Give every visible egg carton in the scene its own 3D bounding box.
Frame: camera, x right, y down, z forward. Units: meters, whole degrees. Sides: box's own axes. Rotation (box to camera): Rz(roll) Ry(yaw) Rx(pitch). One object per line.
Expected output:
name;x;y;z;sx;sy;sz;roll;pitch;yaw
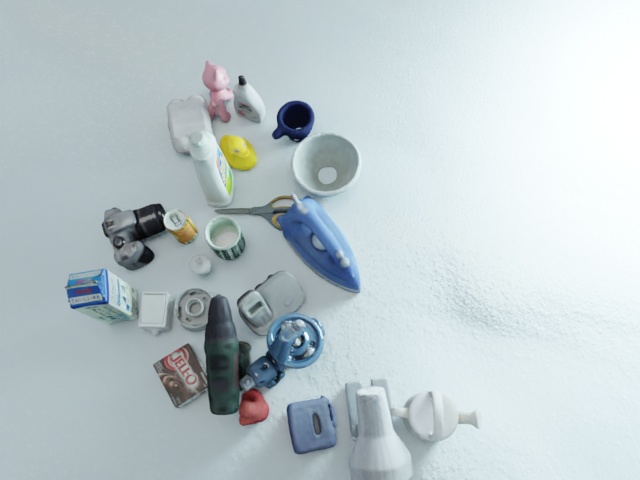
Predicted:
egg carton;-0.323;-0.288;1.423;0.107;0.069;0.150;-14;73;-3

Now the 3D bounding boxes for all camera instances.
camera;-0.420;-0.023;1.327;0.137;0.101;0.143;-22;73;-5

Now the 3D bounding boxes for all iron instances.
iron;0.012;0.005;1.286;0.119;0.141;0.258;-38;75;-10

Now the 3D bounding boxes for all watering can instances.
watering can;0.232;0.349;1.145;0.173;0.194;0.101;-17;73;-4

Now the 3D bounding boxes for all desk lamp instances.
desk lamp;0.105;0.373;1.131;0.118;0.213;0.203;-8;73;-1

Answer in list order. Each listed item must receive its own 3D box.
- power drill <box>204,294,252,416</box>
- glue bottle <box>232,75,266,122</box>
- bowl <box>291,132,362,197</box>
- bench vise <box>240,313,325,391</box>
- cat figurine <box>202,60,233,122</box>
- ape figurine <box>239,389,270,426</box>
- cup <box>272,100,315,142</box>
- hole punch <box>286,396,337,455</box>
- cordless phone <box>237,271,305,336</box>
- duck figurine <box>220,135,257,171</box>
power drill;-0.191;0.243;1.182;0.075;0.208;0.229;-5;72;0
glue bottle;-0.178;-0.347;1.384;0.078;0.173;0.037;18;74;7
bowl;0.015;-0.171;1.376;0.167;0.075;0.167;0;73;1
bench vise;-0.071;0.236;1.175;0.121;0.220;0.207;29;76;10
cat figurine;-0.259;-0.376;1.424;0.067;0.118;0.128;1;73;2
ape figurine;-0.147;0.355;1.206;0.076;0.092;0.078;31;76;11
cup;-0.066;-0.271;1.398;0.118;0.095;0.091;-41;76;-11
hole punch;-0.016;0.384;1.195;0.101;0.091;0.108;-12;73;-2
cordless phone;-0.110;0.125;1.229;0.094;0.185;0.148;43;78;13
duck figurine;-0.204;-0.225;1.392;0.104;0.086;0.077;42;78;13
